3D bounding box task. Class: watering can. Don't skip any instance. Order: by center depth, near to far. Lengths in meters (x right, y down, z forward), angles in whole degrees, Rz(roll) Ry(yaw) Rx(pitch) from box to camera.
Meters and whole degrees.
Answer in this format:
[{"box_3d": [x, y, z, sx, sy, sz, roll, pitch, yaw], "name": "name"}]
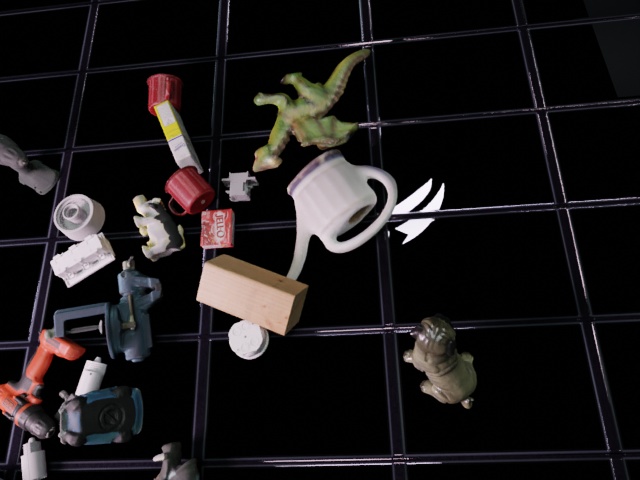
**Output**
[{"box_3d": [0.003, -0.058, 1.150, 0.347, 0.103, 0.227, -37, 68, 2], "name": "watering can"}]

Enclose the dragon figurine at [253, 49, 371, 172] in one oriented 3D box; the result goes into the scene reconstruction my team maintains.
[{"box_3d": [0.002, -0.297, 1.206, 0.411, 0.120, 0.247, -33, 58, -4], "name": "dragon figurine"}]
